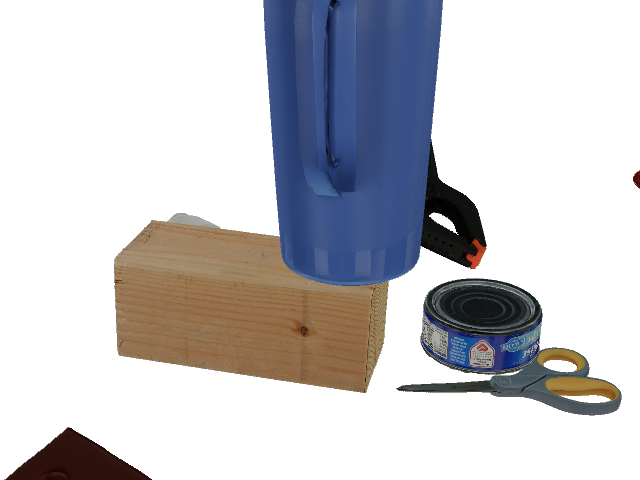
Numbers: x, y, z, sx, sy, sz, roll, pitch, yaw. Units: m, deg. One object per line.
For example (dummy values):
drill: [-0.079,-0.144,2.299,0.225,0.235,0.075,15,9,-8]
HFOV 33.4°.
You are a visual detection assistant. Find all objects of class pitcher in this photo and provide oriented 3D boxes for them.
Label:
pitcher: [0.020,-0.091,0.778,0.149,0.243,0.145,-12,24,-27]

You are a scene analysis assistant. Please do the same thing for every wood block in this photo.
wood block: [-0.054,0.051,0.869,0.206,0.091,0.090,8,24,11]

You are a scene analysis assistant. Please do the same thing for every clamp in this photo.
clamp: [0.102,-0.047,1.193,0.164,0.210,0.036,-15,-37,-27]

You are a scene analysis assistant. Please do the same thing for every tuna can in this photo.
tuna can: [0.115,0.060,0.766,0.086,0.034,0.086,1,25,0]

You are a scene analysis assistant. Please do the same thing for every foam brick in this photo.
foam brick: [-0.094,0.128,0.450,0.078,0.051,0.052,23,45,30]

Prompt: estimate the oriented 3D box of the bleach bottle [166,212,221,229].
bleach bottle: [-0.137,0.034,1.137,0.102,0.068,0.251,-4,26,-16]

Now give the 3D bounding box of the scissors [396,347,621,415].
scissors: [0.166,0.119,0.950,0.201,0.016,0.096,8,27,-2]

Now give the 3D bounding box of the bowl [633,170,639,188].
bowl: [0.378,-0.029,1.013,0.162,0.055,0.162,0,19,0]
